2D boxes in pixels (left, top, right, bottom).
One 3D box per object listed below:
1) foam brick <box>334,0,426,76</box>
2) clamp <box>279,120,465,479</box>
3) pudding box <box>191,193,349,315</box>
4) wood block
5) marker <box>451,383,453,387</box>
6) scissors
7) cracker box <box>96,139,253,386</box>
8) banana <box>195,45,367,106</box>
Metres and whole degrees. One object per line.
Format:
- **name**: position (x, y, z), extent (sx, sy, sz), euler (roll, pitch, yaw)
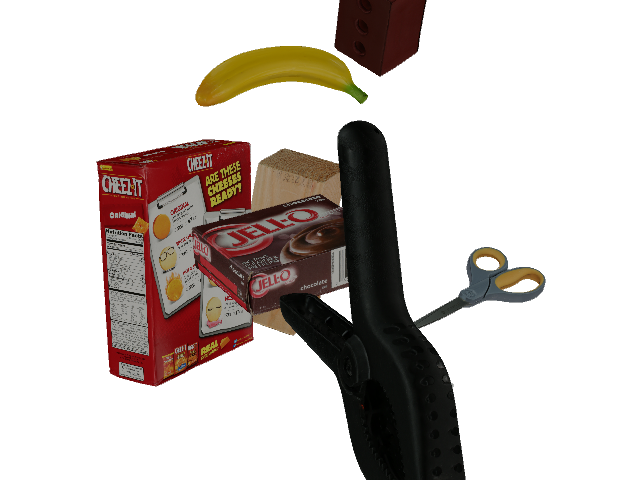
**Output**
- **foam brick**: position (0.049, -0.182, 0.857), extent (0.053, 0.078, 0.051), euler (36, 56, 23)
- **clamp**: position (0.031, 0.053, 0.551), extent (0.036, 0.165, 0.210), euler (-6, 46, -21)
- **pudding box**: position (-0.024, 0.007, 0.768), extent (0.113, 0.039, 0.090), euler (-14, 29, -29)
- **wood block**: position (-0.040, 0.000, 1.348), extent (0.090, 0.206, 0.090), euler (17, 22, 15)
- **marker**: position (0.059, 0.106, 0.936), extent (0.121, 0.020, 0.020), euler (27, 8, 18)
- **scissors**: position (0.154, 0.049, 1.150), extent (0.201, 0.016, 0.096), euler (-10, 40, -29)
- **cracker box**: position (-0.140, 0.016, 1.057), extent (0.072, 0.214, 0.163), euler (7, 15, 31)
- **banana**: position (-0.044, -0.172, 1.105), extent (0.197, 0.070, 0.037), euler (-7, -41, -28)
